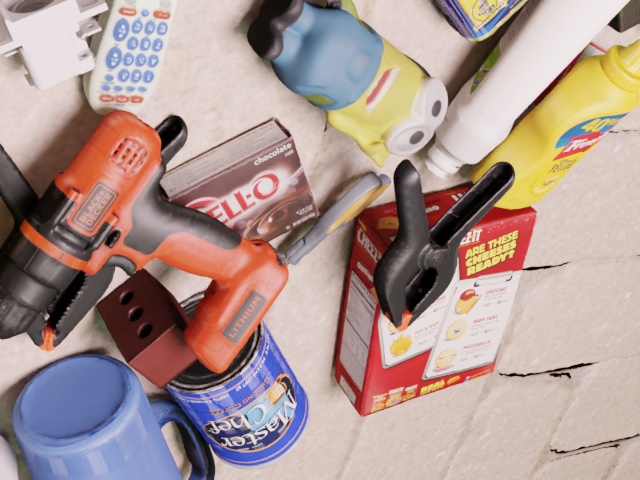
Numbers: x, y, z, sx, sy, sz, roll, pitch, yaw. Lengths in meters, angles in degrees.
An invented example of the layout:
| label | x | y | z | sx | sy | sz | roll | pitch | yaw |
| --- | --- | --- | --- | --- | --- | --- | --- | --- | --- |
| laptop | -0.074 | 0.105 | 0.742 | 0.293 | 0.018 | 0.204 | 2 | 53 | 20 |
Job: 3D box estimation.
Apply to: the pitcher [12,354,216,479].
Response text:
| label | x | y | z | sx | sy | sz | roll | pitch | yaw |
| --- | --- | --- | --- | --- | --- | --- | --- | --- | --- |
| pitcher | -0.178 | 0.211 | 0.948 | 0.145 | 0.149 | 0.243 | -8 | 131 | 1 |

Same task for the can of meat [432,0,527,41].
| label | x | y | z | sx | sy | sz | roll | pitch | yaw |
| --- | --- | --- | --- | --- | --- | --- | --- | --- | --- |
| can of meat | 0.126 | -0.215 | 0.822 | 0.102 | 0.057 | 0.083 | -43 | 140 | 6 |

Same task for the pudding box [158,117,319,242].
| label | x | y | z | sx | sy | sz | roll | pitch | yaw |
| --- | --- | --- | --- | --- | --- | --- | --- | --- | --- |
| pudding box | -0.065 | -0.034 | 0.862 | 0.113 | 0.039 | 0.090 | -30 | 136 | -10 |

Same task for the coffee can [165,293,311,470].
| label | x | y | z | sx | sy | sz | roll | pitch | yaw |
| --- | --- | --- | --- | --- | --- | --- | --- | --- | --- |
| coffee can | -0.076 | 0.126 | 0.947 | 0.102 | 0.103 | 0.140 | -32 | 138 | -6 |

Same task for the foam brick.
| label | x | y | z | sx | sy | sz | roll | pitch | yaw |
| --- | --- | --- | --- | --- | --- | --- | --- | --- | --- |
| foam brick | -0.138 | 0.072 | 0.878 | 0.053 | 0.078 | 0.051 | -41 | 137 | 0 |

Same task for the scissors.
| label | x | y | z | sx | sy | sz | roll | pitch | yaw |
| --- | --- | --- | --- | --- | --- | --- | --- | --- | --- |
| scissors | -0.006 | 0.001 | 0.944 | 0.202 | 0.016 | 0.096 | -44 | 173 | 36 |

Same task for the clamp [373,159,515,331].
| label | x | y | z | sx | sy | sz | roll | pitch | yaw |
| --- | --- | --- | --- | --- | --- | --- | --- | --- | --- |
| clamp | 0.100 | 0.000 | 0.905 | 0.120 | 0.039 | 0.172 | -5 | 130 | -24 |

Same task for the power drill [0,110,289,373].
| label | x | y | z | sx | sy | sz | roll | pitch | yaw |
| --- | --- | --- | --- | --- | --- | --- | --- | --- | --- |
| power drill | -0.129 | 0.024 | 0.777 | 0.187 | 0.057 | 0.184 | 34 | 94 | -32 |

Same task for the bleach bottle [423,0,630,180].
| label | x | y | z | sx | sy | sz | roll | pitch | yaw |
| --- | --- | --- | --- | --- | --- | --- | --- | --- | --- |
| bleach bottle | 0.175 | -0.154 | 0.893 | 0.068 | 0.102 | 0.251 | 37 | 115 | -4 |

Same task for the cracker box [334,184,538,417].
| label | x | y | z | sx | sy | sz | roll | pitch | yaw |
| --- | --- | --- | --- | --- | --- | --- | --- | --- | --- |
| cracker box | 0.106 | 0.056 | 1.035 | 0.164 | 0.072 | 0.214 | -14 | 132 | -24 |

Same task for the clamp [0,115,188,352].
| label | x | y | z | sx | sy | sz | roll | pitch | yaw |
| --- | --- | --- | --- | --- | --- | --- | --- | --- | --- |
| clamp | -0.184 | -0.009 | 0.806 | 0.164 | 0.036 | 0.210 | -8 | 126 | -28 |

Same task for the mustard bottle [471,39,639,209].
| label | x | y | z | sx | sy | sz | roll | pitch | yaw |
| --- | --- | --- | --- | --- | --- | --- | --- | --- | --- |
| mustard bottle | 0.218 | -0.103 | 0.920 | 0.096 | 0.058 | 0.192 | -12 | 154 | -39 |

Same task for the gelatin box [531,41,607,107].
| label | x | y | z | sx | sy | sz | roll | pitch | yaw |
| --- | --- | --- | --- | --- | --- | --- | --- | --- | --- |
| gelatin box | 0.237 | -0.145 | 0.978 | 0.089 | 0.030 | 0.073 | 15 | 116 | -41 |
